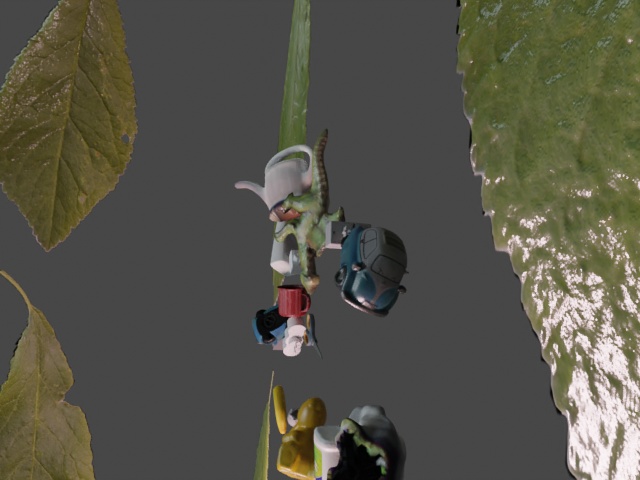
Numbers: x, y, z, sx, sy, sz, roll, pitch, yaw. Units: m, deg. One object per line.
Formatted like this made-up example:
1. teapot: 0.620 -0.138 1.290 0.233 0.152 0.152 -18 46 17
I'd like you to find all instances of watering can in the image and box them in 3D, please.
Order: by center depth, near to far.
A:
1. watering can: -0.132 -0.157 1.595 0.344 0.103 0.228 -24 63 34

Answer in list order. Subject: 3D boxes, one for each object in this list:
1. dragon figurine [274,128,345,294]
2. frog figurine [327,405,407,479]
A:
1. dragon figurine: 0.004 -0.065 1.287 0.245 0.122 0.406 32 111 55
2. frog figurine: 0.082 0.326 0.799 0.159 0.122 0.138 17 -114 -67
